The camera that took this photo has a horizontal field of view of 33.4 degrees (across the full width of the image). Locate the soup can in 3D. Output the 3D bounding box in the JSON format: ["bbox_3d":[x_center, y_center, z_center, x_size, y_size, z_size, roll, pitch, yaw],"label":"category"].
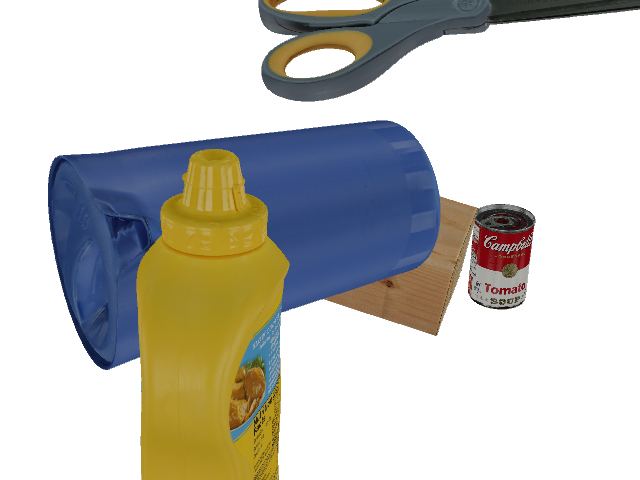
[{"bbox_3d":[0.204,0.018,1.213,0.068,0.102,0.068,1,27,-1],"label":"soup can"}]

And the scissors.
[{"bbox_3d":[0.058,-0.095,0.503,0.202,0.096,0.016,9,-38,20],"label":"scissors"}]

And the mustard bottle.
[{"bbox_3d":[-0.043,0.056,0.436,0.058,0.192,0.096,8,24,11],"label":"mustard bottle"}]

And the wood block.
[{"bbox_3d":[0.025,-0.002,0.969,0.206,0.091,0.090,18,46,11],"label":"wood block"}]

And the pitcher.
[{"bbox_3d":[-0.052,-0.007,0.708,0.242,0.145,0.149,-13,39,-26],"label":"pitcher"}]
